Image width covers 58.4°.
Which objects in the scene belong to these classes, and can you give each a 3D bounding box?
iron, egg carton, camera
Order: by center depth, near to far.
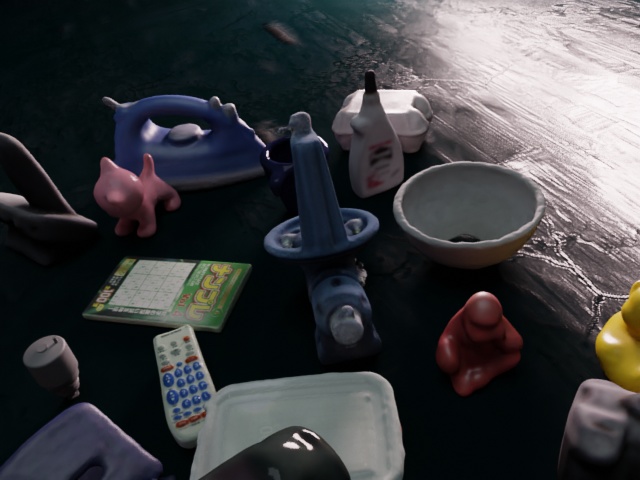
[{"bbox_3d":[0.234,0.175,0.386,0.142,0.101,0.137,14,44,27],"label":"camera"},{"bbox_3d":[-0.198,-0.161,0.868,0.258,0.142,0.118,-3,39,8],"label":"iron"},{"bbox_3d":[0.098,-0.186,0.894,0.150,0.069,0.107,4,40,17],"label":"egg carton"}]

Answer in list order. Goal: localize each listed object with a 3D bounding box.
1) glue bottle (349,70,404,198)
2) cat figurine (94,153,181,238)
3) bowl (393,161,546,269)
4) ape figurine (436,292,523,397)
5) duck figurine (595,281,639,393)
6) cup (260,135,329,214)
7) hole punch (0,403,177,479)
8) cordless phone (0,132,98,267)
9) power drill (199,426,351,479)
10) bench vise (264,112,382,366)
[{"bbox_3d":[0.071,-0.142,0.760,0.078,0.173,0.037,-25,41,-18],"label":"glue bottle"},{"bbox_3d":[-0.257,-0.068,0.783,0.067,0.118,0.128,6,41,19],"label":"cat figurine"},{"bbox_3d":[0.170,-0.019,0.664,0.167,0.075,0.167,-6,38,5],"label":"bowl"},{"bbox_3d":[0.145,0.087,0.523,0.077,0.092,0.076,2,40,14],"label":"ape figurine"},{"bbox_3d":[0.289,0.081,0.503,0.077,0.086,0.104,4,40,17],"label":"duck figurine"},{"bbox_3d":[-0.032,-0.074,0.761,0.091,0.095,0.118,6,41,19],"label":"cup"},{"bbox_3d":[-0.185,0.200,0.454,0.100,0.091,0.109,16,45,29],"label":"hole punch"},{"bbox_3d":[-0.393,-0.069,0.760,0.147,0.185,0.094,15,44,28],"label":"cordless phone"},{"bbox_3d":[-0.068,0.219,0.309,0.075,0.209,0.230,25,50,36],"label":"power drill"},{"bbox_3d":[0.016,-0.003,0.559,0.122,0.220,0.206,-24,40,-17],"label":"bench vise"}]
